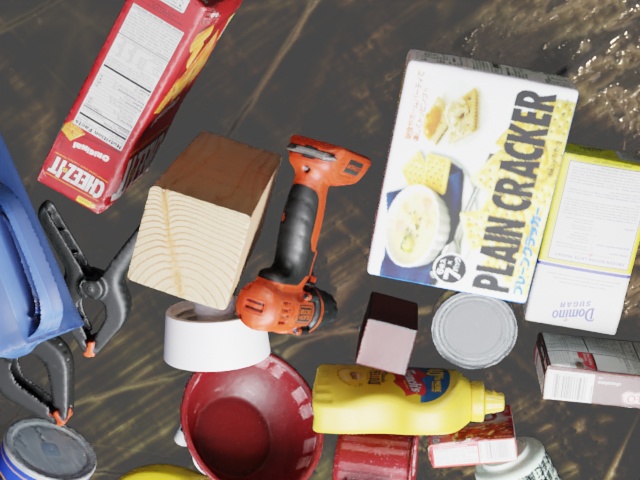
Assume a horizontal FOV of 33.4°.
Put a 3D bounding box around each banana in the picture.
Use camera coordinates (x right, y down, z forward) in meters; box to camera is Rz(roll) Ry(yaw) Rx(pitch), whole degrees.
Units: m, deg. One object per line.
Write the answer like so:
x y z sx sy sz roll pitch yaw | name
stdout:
-0.158 0.278 1.154 0.198 0.037 0.069 -4 72 30 | banana

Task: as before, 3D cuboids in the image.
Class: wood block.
-0.100 -0.025 0.984 0.090 0.206 0.091 18 110 0 | wood block

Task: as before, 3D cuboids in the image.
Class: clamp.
-0.335 0.110 1.142 0.165 0.036 0.210 -20 102 12 | clamp
-0.224 0.040 1.107 0.120 0.039 0.171 2 113 11 | clamp

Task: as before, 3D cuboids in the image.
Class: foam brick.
0.068 0.093 1.075 0.051 0.078 0.053 14 107 1 | foam brick

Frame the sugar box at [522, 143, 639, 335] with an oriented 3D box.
0.261 -0.001 1.042 0.093 0.048 0.176 10 113 2 | sugar box

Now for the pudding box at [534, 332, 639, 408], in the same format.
0.274 0.129 1.060 0.113 0.090 0.039 7 107 4 | pudding box

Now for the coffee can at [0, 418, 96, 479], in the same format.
-0.317 0.281 1.163 0.103 0.102 0.140 27 109 -4 | coffee can

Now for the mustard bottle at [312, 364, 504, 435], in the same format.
0.090 0.163 1.085 0.191 0.096 0.058 1 107 6 | mustard bottle

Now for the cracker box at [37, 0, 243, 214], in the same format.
-0.158 -0.144 0.973 0.072 0.164 0.214 31 109 -3 | cracker box

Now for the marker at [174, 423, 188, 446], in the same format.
-0.125 0.170 1.151 0.020 0.020 0.121 27 109 -4 | marker

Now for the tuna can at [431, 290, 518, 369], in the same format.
0.156 0.086 1.086 0.086 0.033 0.086 2 108 5 | tuna can

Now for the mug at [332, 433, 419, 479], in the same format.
0.056 0.244 1.109 0.081 0.117 0.093 5 110 9 | mug

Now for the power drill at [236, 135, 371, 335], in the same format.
-0.007 0.001 1.025 0.057 0.184 0.187 15 91 19 | power drill

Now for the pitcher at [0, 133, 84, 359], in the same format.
-0.325 -0.003 1.030 0.149 0.145 0.243 -21 90 7 | pitcher

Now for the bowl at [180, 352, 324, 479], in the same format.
-0.078 0.195 1.105 0.162 0.162 0.055 38 141 -7 | bowl

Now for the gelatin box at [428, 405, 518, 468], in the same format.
0.157 0.202 1.105 0.089 0.073 0.030 -7 107 8 | gelatin box
